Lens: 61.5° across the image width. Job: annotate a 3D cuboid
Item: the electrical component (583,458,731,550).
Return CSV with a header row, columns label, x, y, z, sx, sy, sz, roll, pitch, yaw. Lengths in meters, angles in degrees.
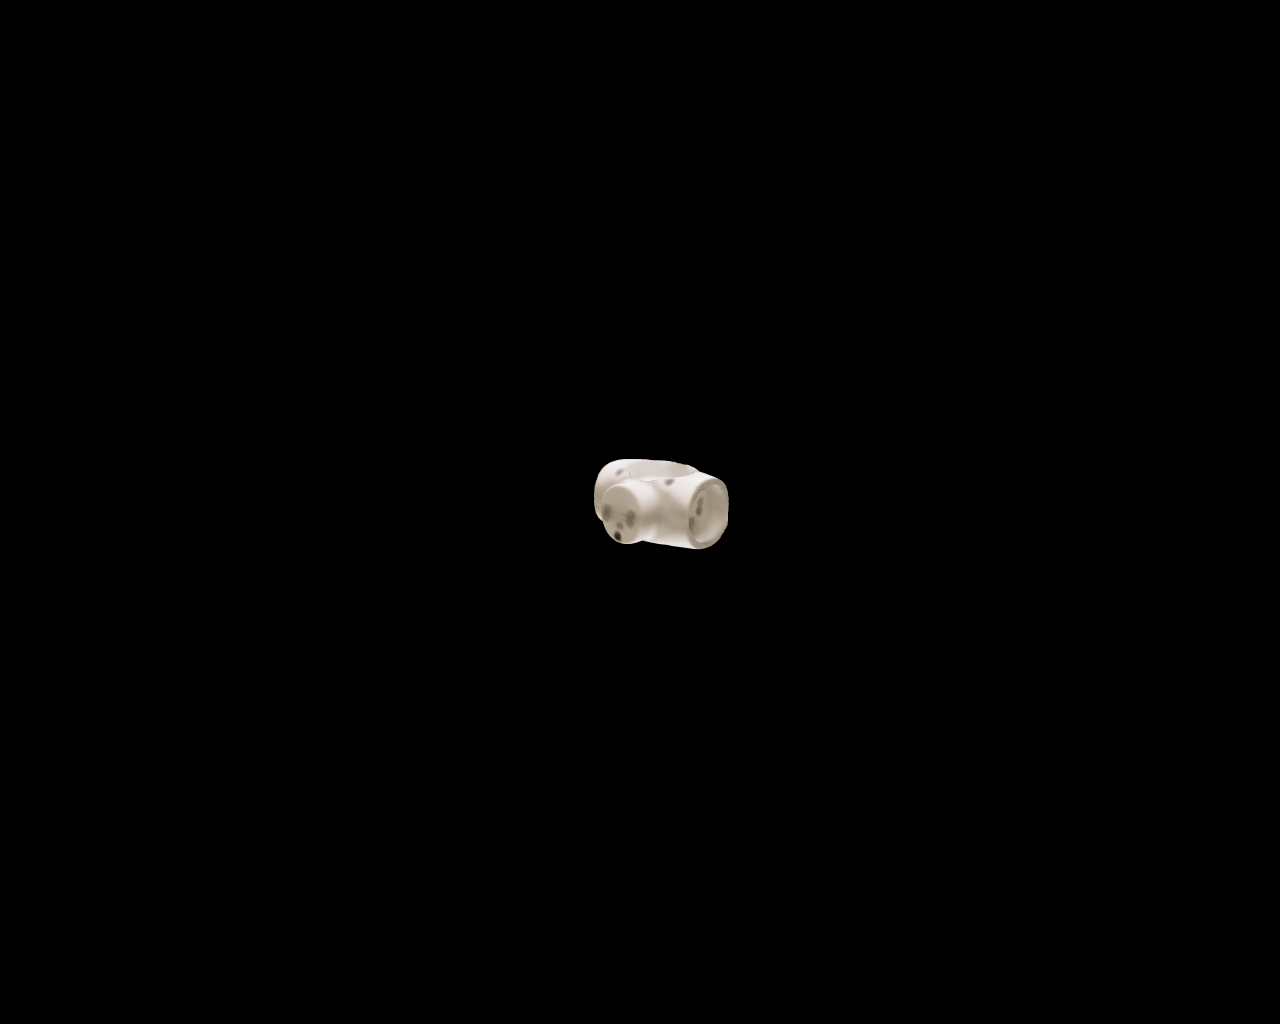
label,x,y,z,sx,sy,sz,roll,pitch,yaw
electrical component,0.001,-0.003,0.650,0.077,0.044,0.079,15,22,40
